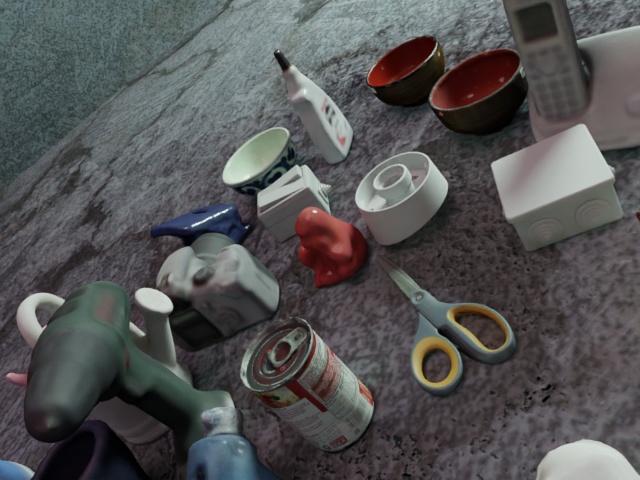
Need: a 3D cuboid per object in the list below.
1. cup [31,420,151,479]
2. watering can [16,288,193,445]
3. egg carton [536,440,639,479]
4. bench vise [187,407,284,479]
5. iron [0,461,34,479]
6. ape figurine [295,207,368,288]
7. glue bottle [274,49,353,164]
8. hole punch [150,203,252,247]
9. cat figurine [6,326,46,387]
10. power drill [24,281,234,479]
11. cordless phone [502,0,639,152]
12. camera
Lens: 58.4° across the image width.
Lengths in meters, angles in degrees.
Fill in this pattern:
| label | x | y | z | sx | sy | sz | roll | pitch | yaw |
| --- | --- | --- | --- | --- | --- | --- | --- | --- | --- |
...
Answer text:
| label | x | y | z | sx | sy | sz | roll | pitch | yaw |
| --- | --- | --- | --- | --- | --- | --- | --- | --- | --- |
| cup | -0.215 | 0.238 | 0.539 | 0.117 | 0.095 | 0.091 | -32 | 33 | 11 |
| watering can | -0.229 | 0.119 | 0.607 | 0.173 | 0.195 | 0.100 | -48 | 33 | -14 |
| egg carton | 0.139 | 0.178 | 0.281 | 0.107 | 0.070 | 0.150 | -35 | 32 | 6 |
| bench vise | -0.107 | 0.196 | 0.364 | 0.121 | 0.220 | 0.207 | -32 | 33 | 11 |
| iron | -0.402 | 0.282 | 0.628 | 0.257 | 0.142 | 0.119 | 10 | 56 | 51 |
| ape figurine | 0.006 | 0.002 | 0.614 | 0.076 | 0.092 | 0.077 | -44 | 32 | -8 |
| glue bottle | -0.013 | -0.191 | 0.799 | 0.037 | 0.174 | 0.078 | -20 | 37 | 28 |
| hole punch | -0.171 | -0.017 | 0.818 | 0.108 | 0.091 | 0.101 | -3 | 47 | 43 |
| cat figurine | -0.347 | 0.157 | 0.752 | 0.128 | 0.118 | 0.067 | -38 | 32 | 1 |
| power drill | -0.162 | 0.133 | 0.508 | 0.075 | 0.209 | 0.229 | -40 | 32 | -1 |
| cordless phone | 0.242 | -0.168 | 0.502 | 0.147 | 0.185 | 0.094 | -4 | 46 | 43 |
| camera | -0.131 | 0.042 | 0.694 | 0.143 | 0.101 | 0.137 | -25 | 35 | 21 |
